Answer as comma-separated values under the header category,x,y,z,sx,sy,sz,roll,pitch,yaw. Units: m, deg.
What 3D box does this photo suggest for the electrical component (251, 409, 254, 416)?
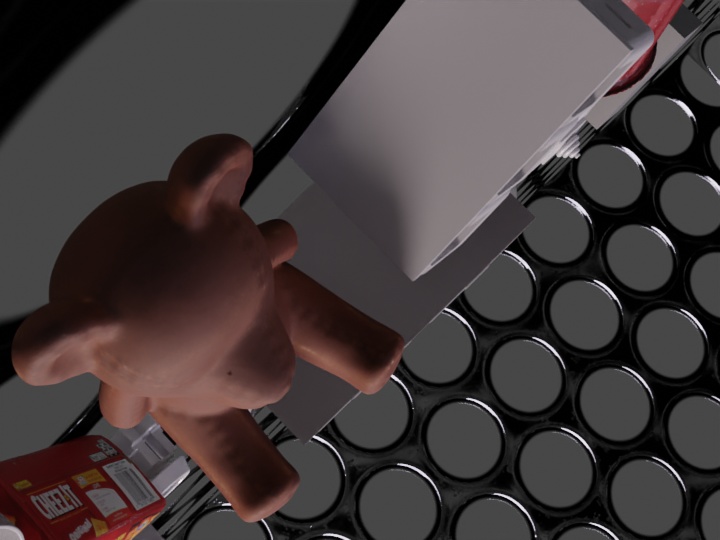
category,x,y,z,sx,sy,sz,roll,pitch,yaw
electrical component,-0.127,0.132,0.962,0.047,0.055,0.055,-52,171,32

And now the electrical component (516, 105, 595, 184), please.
category,x,y,z,sx,sy,sz,roll,pitch,yaw
electrical component,0.091,-0.096,0.642,0.061,0.096,0.061,-41,173,-21

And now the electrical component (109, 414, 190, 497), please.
category,x,y,z,sx,sy,sz,roll,pitch,yaw
electrical component,-0.160,0.143,0.797,0.066,0.055,0.048,-48,173,28

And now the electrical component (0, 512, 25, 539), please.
category,x,y,z,sx,sy,sz,roll,pitch,yaw
electrical component,-0.197,0.137,0.465,0.099,0.064,0.099,-44,174,-6

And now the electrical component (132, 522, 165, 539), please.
category,x,y,z,sx,sy,sz,roll,pitch,yaw
electrical component,-0.198,0.210,0.752,0.056,0.108,0.109,-46,175,39

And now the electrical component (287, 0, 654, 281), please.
category,x,y,z,sx,sy,sz,roll,pitch,yaw
electrical component,0.051,-0.082,0.505,0.150,0.089,0.062,-48,173,32

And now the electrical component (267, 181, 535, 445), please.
category,x,y,z,sx,sy,sz,roll,pitch,yaw
electrical component,0.000,0.000,0.650,0.186,0.105,0.060,-44,174,1
